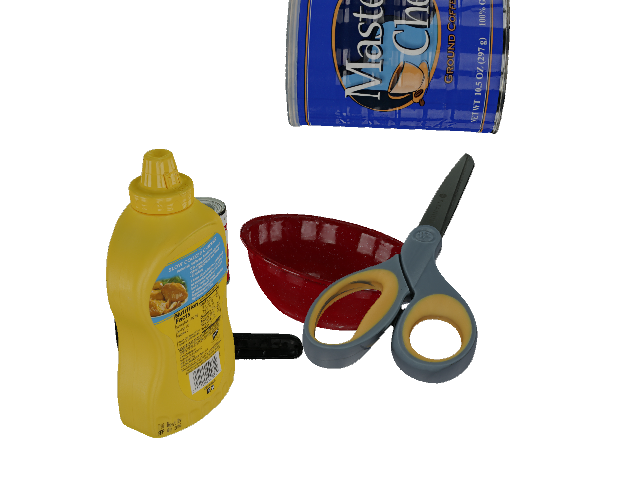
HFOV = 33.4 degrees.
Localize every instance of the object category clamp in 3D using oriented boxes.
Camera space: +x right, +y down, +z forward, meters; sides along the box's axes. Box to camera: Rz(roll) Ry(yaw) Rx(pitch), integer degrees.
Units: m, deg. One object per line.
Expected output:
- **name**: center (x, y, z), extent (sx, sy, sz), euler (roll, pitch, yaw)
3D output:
- **clamp**: center (-0.146, 0.114, 1.090), extent (0.210, 0.036, 0.164), euler (9, 19, 34)

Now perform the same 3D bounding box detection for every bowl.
- **bowl**: center (0.008, 0.031, 0.889), extent (0.162, 0.055, 0.162), euler (11, 18, -4)

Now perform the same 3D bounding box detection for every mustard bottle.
- **mustard bottle**: center (-0.100, 0.030, 0.709), extent (0.058, 0.192, 0.096), euler (18, 34, 30)

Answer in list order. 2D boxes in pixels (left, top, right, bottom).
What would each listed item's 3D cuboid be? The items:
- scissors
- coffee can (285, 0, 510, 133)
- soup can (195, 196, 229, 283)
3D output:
- **scissors**: center (0.069, 0.013, 0.584), extent (0.096, 0.016, 0.201), euler (25, 45, 29)
- **coffee can**: center (0.051, -0.126, 0.719), extent (0.140, 0.103, 0.103), euler (3, 0, 3)
- **soup can**: center (-0.148, 0.005, 1.325), extent (0.068, 0.102, 0.068), euler (0, 25, 0)
